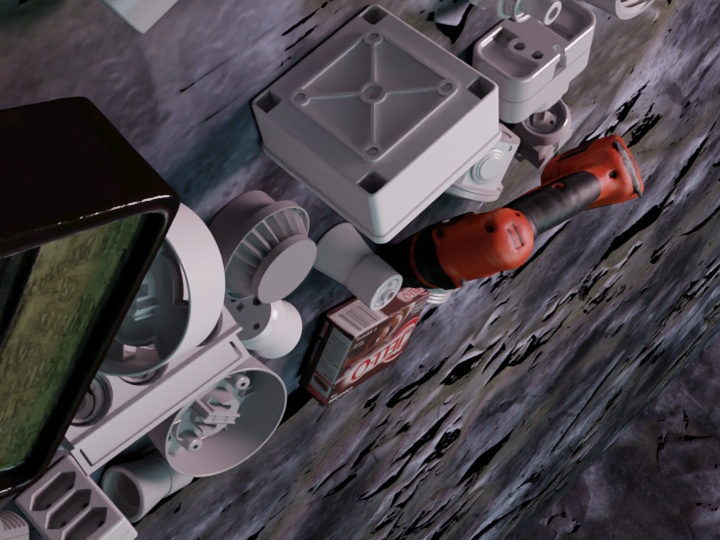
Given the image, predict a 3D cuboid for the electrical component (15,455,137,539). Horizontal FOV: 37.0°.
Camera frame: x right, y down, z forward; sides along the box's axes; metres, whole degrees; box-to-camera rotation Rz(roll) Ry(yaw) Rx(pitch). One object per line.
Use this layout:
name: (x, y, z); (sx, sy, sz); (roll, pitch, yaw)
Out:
electrical component: (-0.192, 0.178, 0.748); (0.047, 0.066, 0.076); (-41, 155, -19)

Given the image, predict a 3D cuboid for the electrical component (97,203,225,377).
electrical component: (-0.124, 0.006, 0.573); (0.064, 0.099, 0.099); (-18, 142, -61)

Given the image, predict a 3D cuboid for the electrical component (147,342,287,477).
electrical component: (-0.108, 0.099, 0.778); (0.099, 0.064, 0.099); (-39, 155, -23)

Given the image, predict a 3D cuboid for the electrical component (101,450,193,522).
electrical component: (-0.157, 0.157, 0.813); (0.065, 0.044, 0.044); (-22, 145, -56)

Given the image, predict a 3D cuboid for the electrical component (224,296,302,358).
electrical component: (-0.072, 0.037, 0.773); (0.045, 0.045, 0.055); (-49, 156, 0)

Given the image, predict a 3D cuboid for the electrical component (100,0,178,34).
electrical component: (-0.096, -0.135, 0.458); (0.047, 0.055, 0.055); (-47, 157, 4)

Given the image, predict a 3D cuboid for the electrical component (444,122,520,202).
electrical component: (0.075, -0.089, 0.801); (0.080, 0.080, 0.051); (-13, 132, -54)

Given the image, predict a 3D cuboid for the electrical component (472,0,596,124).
electrical component: (0.131, -0.160, 0.822); (0.095, 0.054, 0.059); (-41, 155, -20)

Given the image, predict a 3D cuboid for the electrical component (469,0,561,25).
electrical component: (0.106, -0.188, 0.724); (0.048, 0.062, 0.048); (-39, 155, -23)

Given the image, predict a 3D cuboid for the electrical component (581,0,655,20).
electrical component: (0.216, -0.246, 0.832); (0.108, 0.060, 0.108); (-39, 155, -23)

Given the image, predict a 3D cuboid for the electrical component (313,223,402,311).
electrical component: (0.000, 0.000, 0.819); (0.044, 0.065, 0.044); (-39, 154, -22)

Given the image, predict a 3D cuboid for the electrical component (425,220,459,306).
electrical component: (0.076, -0.001, 0.980); (0.043, 0.043, 0.081); (-16, 141, -52)

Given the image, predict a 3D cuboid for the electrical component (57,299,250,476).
electrical component: (-0.140, 0.056, 0.650); (0.121, 0.078, 0.063); (-36, -177, -28)

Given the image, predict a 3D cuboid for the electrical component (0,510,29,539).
electrical component: (-0.244, 0.169, 0.670); (0.043, 0.043, 0.081); (-55, 156, 14)

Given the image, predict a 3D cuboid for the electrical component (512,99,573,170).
electrical component: (0.158, -0.124, 0.938); (0.066, 0.048, 0.055); (-46, 164, -8)

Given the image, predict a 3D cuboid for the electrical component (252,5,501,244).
electrical component: (0.011, -0.089, 0.648); (0.109, 0.109, 0.056); (-42, 153, -16)
